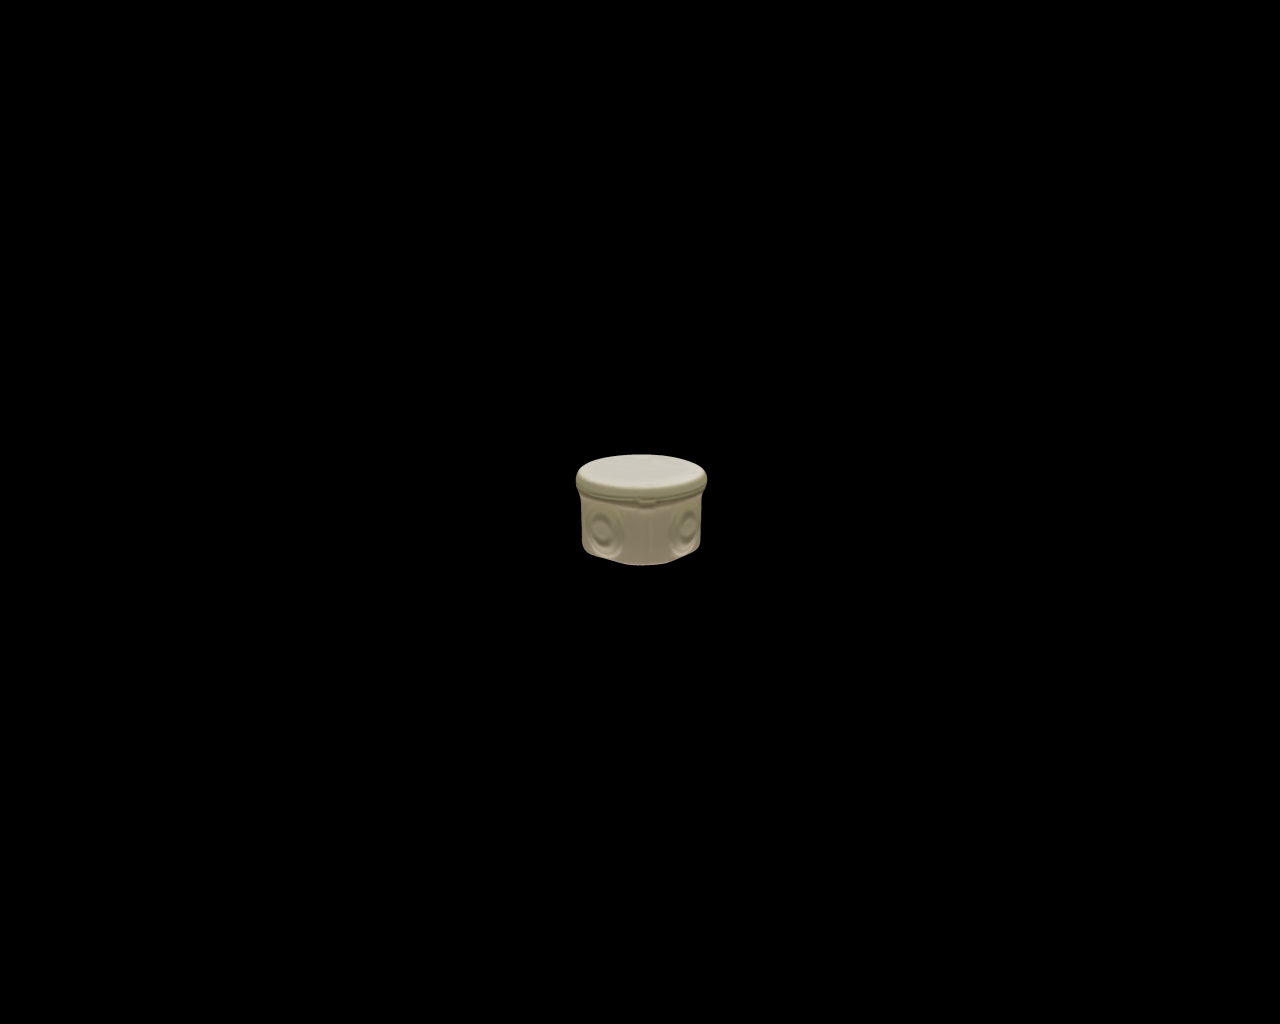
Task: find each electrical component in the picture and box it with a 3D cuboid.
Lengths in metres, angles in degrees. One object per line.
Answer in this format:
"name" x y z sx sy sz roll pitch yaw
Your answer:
"electrical component" 0.001 -0.003 0.650 0.080 0.051 0.080 0 18 0
